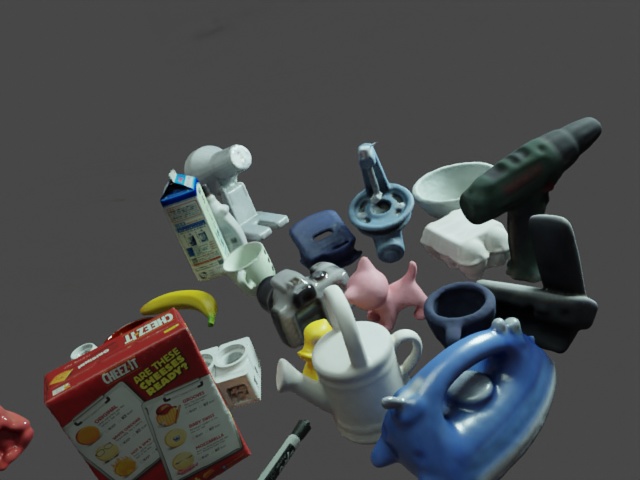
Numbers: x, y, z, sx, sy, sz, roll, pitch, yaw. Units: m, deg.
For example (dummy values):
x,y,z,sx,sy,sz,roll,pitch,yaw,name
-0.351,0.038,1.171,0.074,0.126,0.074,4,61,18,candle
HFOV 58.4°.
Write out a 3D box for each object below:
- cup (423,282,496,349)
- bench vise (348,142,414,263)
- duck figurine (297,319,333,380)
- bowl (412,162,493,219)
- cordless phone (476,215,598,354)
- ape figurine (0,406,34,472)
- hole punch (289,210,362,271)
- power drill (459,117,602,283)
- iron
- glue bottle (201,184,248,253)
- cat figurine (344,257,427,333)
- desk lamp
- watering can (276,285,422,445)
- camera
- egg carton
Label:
x,y,z,sx,sy,sz,roll,pitch,yaw,name
0.185,0.123,0.741,0.091,0.095,0.118,-6,29,24,cup
0.096,-0.089,1.065,0.121,0.220,0.207,-22,26,-5,bench vise
0.008,0.151,0.814,0.077,0.086,0.105,9,38,43,duck figurine
0.267,-0.084,1.107,0.167,0.075,0.167,-15,27,8,bowl
0.271,0.041,0.741,0.147,0.185,0.094,6,36,41,cordless phone
-0.483,0.288,0.868,0.078,0.092,0.076,-22,27,-7,ape figurine
0.010,0.004,1.090,0.109,0.091,0.100,-26,27,-14,hole punch
0.325,-0.051,0.855,0.230,0.209,0.075,-23,27,-9,power drill
0.168,0.160,0.629,0.259,0.142,0.118,-32,29,-25,iron
-0.218,-0.044,1.238,0.078,0.173,0.037,-14,27,10,glue bottle
0.096,0.075,0.866,0.128,0.118,0.067,-22,27,-6,cat figurine
-0.197,-0.119,1.323,0.202,0.214,0.118,8,37,42,desk lamp
0.035,0.145,0.685,0.173,0.194,0.100,-31,29,-23,watering can
-0.038,0.087,0.951,0.143,0.101,0.136,-33,29,-26,camera
0.244,0.003,0.961,0.107,0.069,0.150,-27,27,-16,egg carton
